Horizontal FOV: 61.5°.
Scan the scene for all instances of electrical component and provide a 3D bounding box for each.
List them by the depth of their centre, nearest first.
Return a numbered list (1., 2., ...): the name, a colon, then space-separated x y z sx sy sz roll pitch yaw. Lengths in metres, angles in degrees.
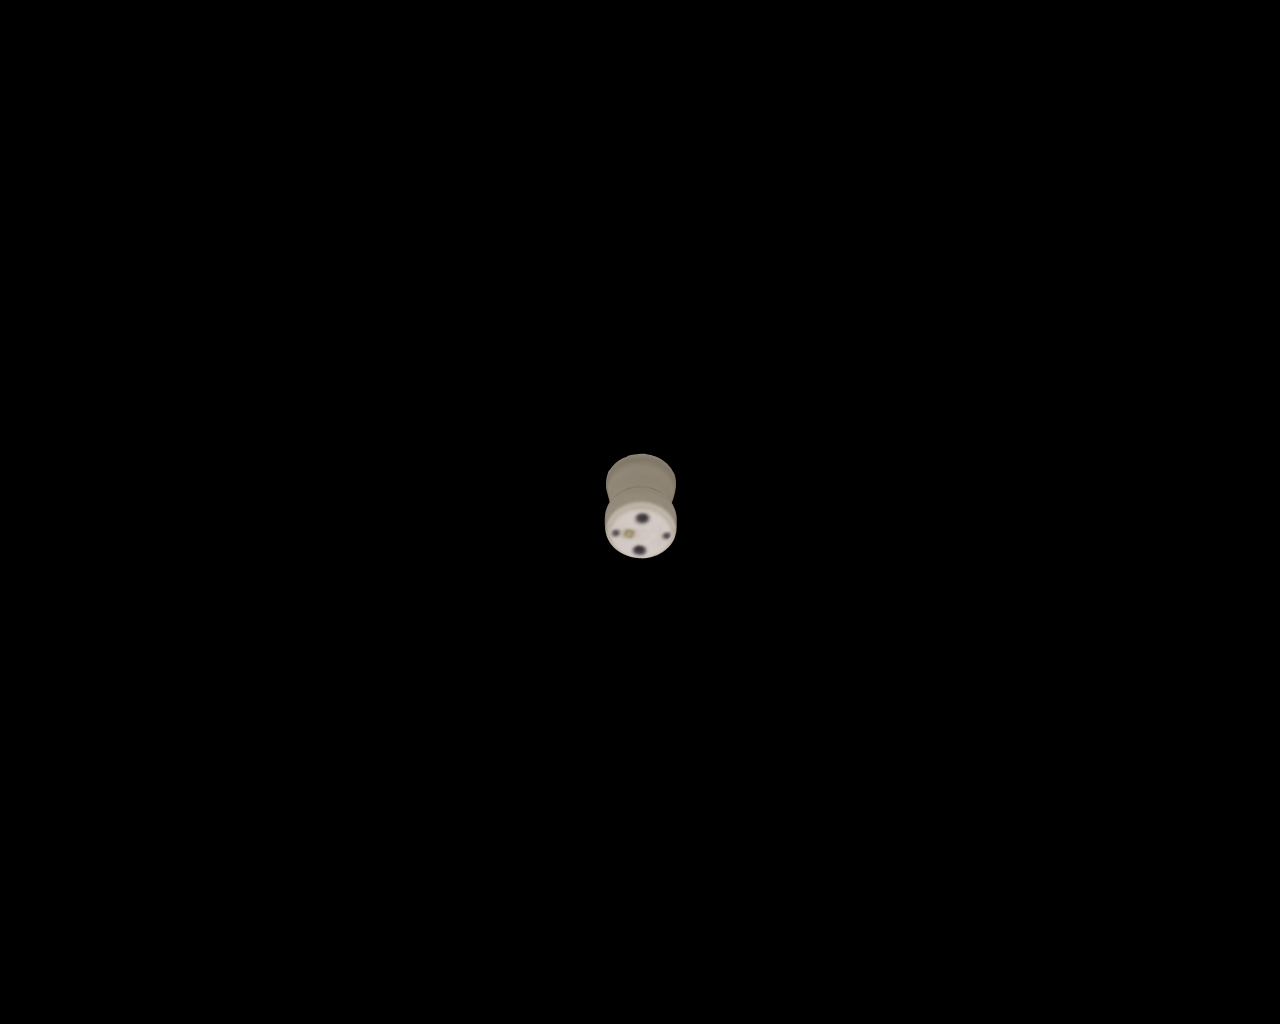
1. electrical component: 0.001 -0.003 0.650 0.045 0.044 0.055 0 36 0
